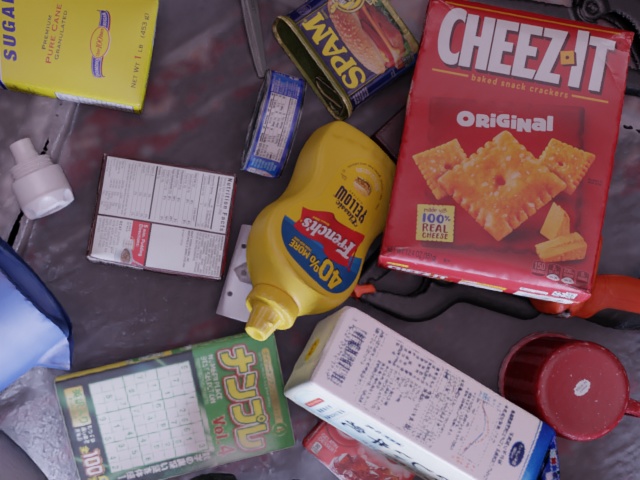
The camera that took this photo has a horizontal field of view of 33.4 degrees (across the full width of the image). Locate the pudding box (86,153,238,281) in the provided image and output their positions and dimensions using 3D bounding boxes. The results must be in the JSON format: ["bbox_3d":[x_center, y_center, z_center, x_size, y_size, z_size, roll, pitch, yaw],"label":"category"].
[{"bbox_3d":[-0.129,-0.018,0.877,0.113,0.039,0.090,9,85,-9],"label":"pudding box"}]

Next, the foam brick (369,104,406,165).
[{"bbox_3d":[0.086,-0.092,0.904,0.078,0.051,0.053,-44,94,-8],"label":"foam brick"}]

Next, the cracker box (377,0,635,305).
[{"bbox_3d":[0.144,-0.069,0.834,0.164,0.072,0.213,11,82,2],"label":"cracker box"}]

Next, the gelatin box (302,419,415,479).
[{"bbox_3d":[0.040,0.173,0.894,0.089,0.030,0.073,43,81,-4],"label":"gelatin box"}]

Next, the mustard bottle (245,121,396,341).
[{"bbox_3d":[-0.005,0.001,0.847,0.096,0.058,0.191,46,57,-21],"label":"mustard bottle"}]

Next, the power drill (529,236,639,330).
[{"bbox_3d":[0.282,0.021,0.911,0.187,0.057,0.184,18,83,-16],"label":"power drill"}]

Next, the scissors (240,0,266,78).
[{"bbox_3d":[-0.053,-0.248,0.908,0.096,0.016,0.202,-32,109,-31],"label":"scissors"}]

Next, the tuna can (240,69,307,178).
[{"bbox_3d":[-0.038,-0.094,0.870,0.033,0.086,0.086,15,85,-8],"label":"tuna can"}]

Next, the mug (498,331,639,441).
[{"bbox_3d":[0.217,0.128,0.895,0.117,0.081,0.093,20,84,-6],"label":"mug"}]

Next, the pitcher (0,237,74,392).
[{"bbox_3d":[-0.323,0.089,0.802,0.243,0.145,0.149,-41,51,-5],"label":"pitcher"}]

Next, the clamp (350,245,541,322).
[{"bbox_3d":[0.110,0.033,0.908,0.171,0.039,0.120,-22,86,-10],"label":"clamp"}]

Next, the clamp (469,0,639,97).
[{"bbox_3d":[0.234,-0.210,0.939,0.210,0.036,0.164,36,83,-7],"label":"clamp"}]

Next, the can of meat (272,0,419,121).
[{"bbox_3d":[0.024,-0.165,0.898,0.084,0.057,0.102,-37,93,-11],"label":"can of meat"}]

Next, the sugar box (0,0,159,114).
[{"bbox_3d":[-0.225,-0.165,0.868,0.176,0.048,0.093,9,86,-9],"label":"sugar box"}]
